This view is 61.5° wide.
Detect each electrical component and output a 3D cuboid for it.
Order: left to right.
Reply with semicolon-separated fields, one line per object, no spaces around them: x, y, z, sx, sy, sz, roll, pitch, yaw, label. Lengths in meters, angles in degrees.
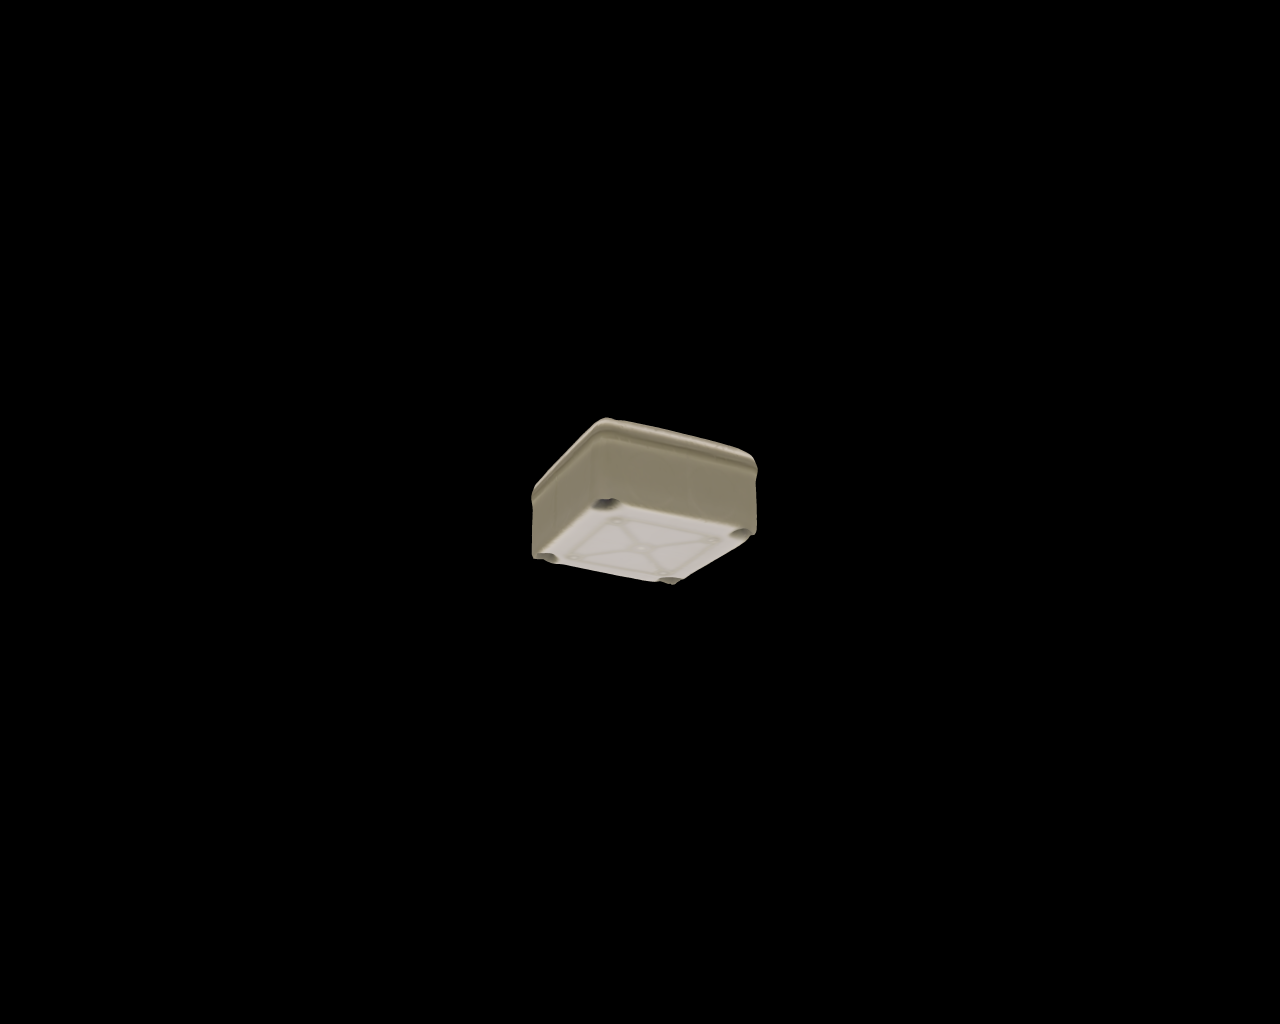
0.001;-0.003;0.650;0.109;0.056;0.108;12;-27;-25;electrical component
